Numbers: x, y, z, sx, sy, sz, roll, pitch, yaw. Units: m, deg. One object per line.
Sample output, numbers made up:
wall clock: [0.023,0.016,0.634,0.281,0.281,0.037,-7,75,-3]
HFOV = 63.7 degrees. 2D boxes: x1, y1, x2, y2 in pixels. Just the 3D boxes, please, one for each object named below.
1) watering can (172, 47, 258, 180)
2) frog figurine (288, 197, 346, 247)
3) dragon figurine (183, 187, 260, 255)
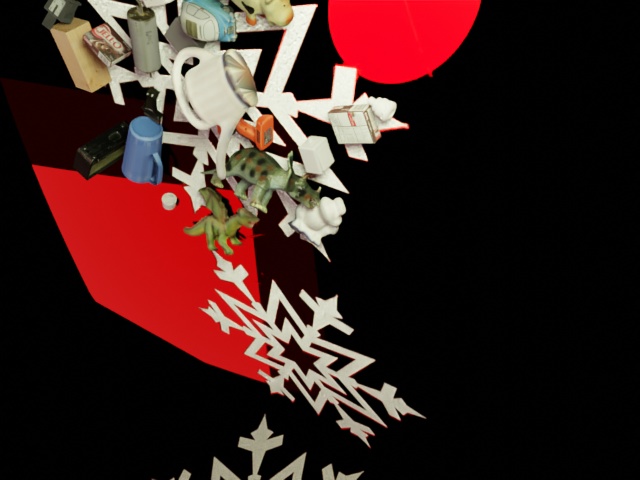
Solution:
watering can: [-0.256,-0.346,1.345,0.223,0.105,0.345,-18,101,26]
frog figurine: [0.005,-0.076,1.503,0.138,0.123,0.157,47,110,7]
dragon figurine: [-0.385,-0.084,1.883,0.412,0.124,0.238,14,120,32]
